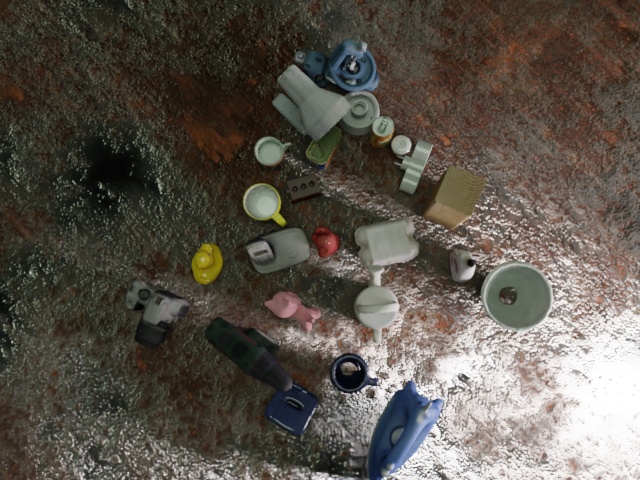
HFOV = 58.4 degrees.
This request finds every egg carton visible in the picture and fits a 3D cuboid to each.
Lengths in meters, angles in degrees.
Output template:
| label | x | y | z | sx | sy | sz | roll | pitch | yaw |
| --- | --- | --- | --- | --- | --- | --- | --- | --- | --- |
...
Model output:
| label | x | y | z | sx | sy | sz | roll | pitch | yaw |
| --- | --- | --- | --- | --- | --- | --- | --- | --- | --- |
| egg carton | 0.163 | 0.008 | 1.401 | 0.150 | 0.069 | 0.107 | -13 | 83 | 0 |

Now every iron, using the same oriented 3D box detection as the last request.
| label | x | y | z | sx | sy | sz | roll | pitch | yaw |
| --- | --- | --- | --- | --- | --- | --- | --- | --- | --- |
| iron | 0.185 | 0.462 | 1.313 | 0.118 | 0.141 | 0.258 | 31 | 85 | 5 |

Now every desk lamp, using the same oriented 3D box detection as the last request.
| label | x | y | z | sx | sy | sz | roll | pitch | yaw |
| --- | --- | --- | --- | --- | --- | --- | --- | --- | --- |
| desk lamp | -0.027 | -0.323 | 1.371 | 0.203 | 0.213 | 0.118 | 44 | 86 | 6 |

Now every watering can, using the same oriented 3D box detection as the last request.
| label | x | y | z | sx | sy | sz | roll | pitch | yaw |
| --- | --- | --- | --- | --- | --- | --- | --- | --- | --- |
| watering can | 0.128 | 0.148 | 1.324 | 0.101 | 0.194 | 0.173 | -23 | 83 | -1 |

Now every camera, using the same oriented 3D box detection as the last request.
| label | x | y | z | sx | sy | sz | roll | pitch | yaw |
| --- | --- | --- | --- | --- | --- | --- | --- | --- | --- |
| camera | -0.409 | 0.182 | 1.381 | 0.143 | 0.101 | 0.137 | 23 | 85 | 4 |

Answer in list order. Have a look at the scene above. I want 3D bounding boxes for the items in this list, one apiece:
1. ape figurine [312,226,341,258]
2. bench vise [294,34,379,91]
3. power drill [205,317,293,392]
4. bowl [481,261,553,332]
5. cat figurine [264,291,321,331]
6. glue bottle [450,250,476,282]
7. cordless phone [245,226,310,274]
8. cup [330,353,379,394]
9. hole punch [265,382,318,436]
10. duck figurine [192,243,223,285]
| label | x | y | z | sx | sy | sz | roll | pitch | yaw |
| --- | --- | --- | --- | --- | --- | --- | --- | --- | --- |
| ape figurine | 0.013 | 0.005 | 1.394 | 0.076 | 0.092 | 0.078 | 11 | 84 | 3 |
| bench vise | 0.042 | -0.421 | 1.378 | 0.207 | 0.220 | 0.121 | -6 | 83 | 1 |
| power drill | -0.151 | 0.259 | 1.311 | 0.229 | 0.208 | 0.076 | 33 | 85 | 5 |
| bowl | 0.464 | 0.135 | 1.376 | 0.167 | 0.075 | 0.167 | 0 | 83 | 2 |
| cat figurine | -0.065 | 0.165 | 1.365 | 0.127 | 0.118 | 0.067 | 31 | 85 | 5 |
| glue bottle | 0.339 | 0.057 | 1.339 | 0.037 | 0.173 | 0.078 | -10 | 83 | 1 |
| cordless phone | -0.102 | 0.016 | 1.349 | 0.147 | 0.185 | 0.094 | -21 | 83 | -1 |
| cup | 0.082 | 0.316 | 1.356 | 0.117 | 0.095 | 0.092 | 19 | 84 | 4 |
| hole punch | -0.067 | 0.393 | 1.353 | 0.108 | 0.091 | 0.101 | 29 | 85 | 5 |
| duck figurine | -0.282 | 0.056 | 1.399 | 0.077 | 0.086 | 0.105 | 12 | 84 | 3 |
